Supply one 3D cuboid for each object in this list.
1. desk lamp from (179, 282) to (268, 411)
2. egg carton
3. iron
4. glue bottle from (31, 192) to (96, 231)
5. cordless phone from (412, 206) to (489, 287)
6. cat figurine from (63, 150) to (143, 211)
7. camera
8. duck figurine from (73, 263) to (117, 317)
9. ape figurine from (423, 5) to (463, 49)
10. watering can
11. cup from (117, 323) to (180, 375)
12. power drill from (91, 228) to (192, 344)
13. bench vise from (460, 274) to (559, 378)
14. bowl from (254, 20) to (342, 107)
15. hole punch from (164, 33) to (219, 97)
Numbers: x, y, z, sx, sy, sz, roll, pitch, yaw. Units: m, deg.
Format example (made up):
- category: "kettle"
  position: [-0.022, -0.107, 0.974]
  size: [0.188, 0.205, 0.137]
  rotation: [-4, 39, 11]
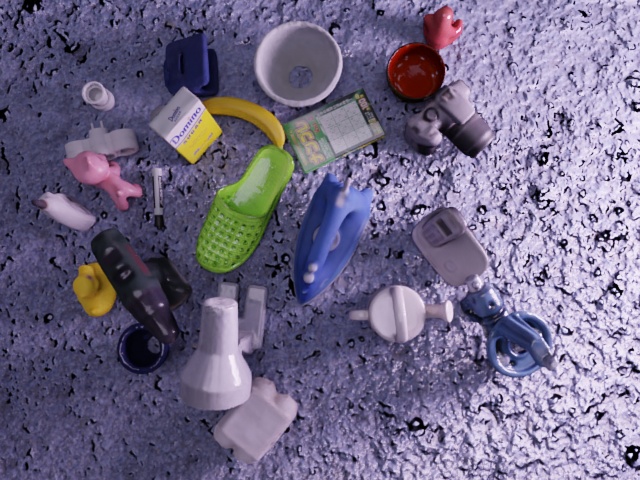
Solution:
- category: "desk lamp"
  position: [-0.166, 0.176, 1.002]
  size: [0.118, 0.213, 0.203]
  rotation: [5, 86, 2]
- category: "egg carton"
  position: [-0.118, 0.335, 1.060]
  size: [0.107, 0.069, 0.150]
  rotation: [38, 87, 4]
- category: "iron"
  position: [0.010, 0.004, 1.047]
  size: [0.118, 0.141, 0.258]
  rotation: [22, 86, 3]
- category: "glue bottle"
  position: [-0.479, -0.058, 1.049]
  size: [0.078, 0.173, 0.037]
  rotation: [43, 88, 5]
- category: "cordless phone"
  position: [0.242, 0.008, 1.019]
  size: [0.094, 0.185, 0.147]
  rotation: [-40, 85, -2]
- category: "cat figurine"
  position: [-0.412, -0.120, 1.080]
  size: [0.128, 0.118, 0.067]
  rotation: [41, 88, 4]
- category: "camera"
  position: [0.252, -0.212, 1.078]
  size: [0.143, 0.101, 0.137]
  rotation: [-43, 85, -2]
- category: "duck figurine"
  position: [-0.433, 0.093, 1.080]
  size: [0.077, 0.086, 0.104]
  rotation: [-6, 85, 1]
- category: "ape figurine"
  position: [0.235, -0.415, 1.099]
  size: [0.078, 0.092, 0.076]
  rotation: [31, 87, 4]
- category: "watering can"
  position: [0.142, 0.127, 1.008]
  size: [0.173, 0.194, 0.101]
  rotation: [-25, 85, 0]
- category: "cup"
  position: [-0.305, 0.191, 1.064]
  size: [0.118, 0.095, 0.092]
  rotation: [-30, 85, -1]
- category: "power drill"
  position: [-0.301, 0.082, 1.016]
  size: [0.075, 0.208, 0.229]
  rotation: [-40, 85, -2]
- category: "bench vise"
  position: [0.319, 0.160, 0.987]
  size: [0.207, 0.220, 0.121]
  rotation: [37, 87, 4]
- category: "bowl"
  position: [-0.041, -0.330, 1.109]
  size: [0.167, 0.075, 0.167]
  rotation: [0, 85, 2]
- category: "hole punch"
  position: [-0.254, -0.333, 1.106]
  size: [0.101, 0.091, 0.109]
  rotation: [-5, 85, 1]
